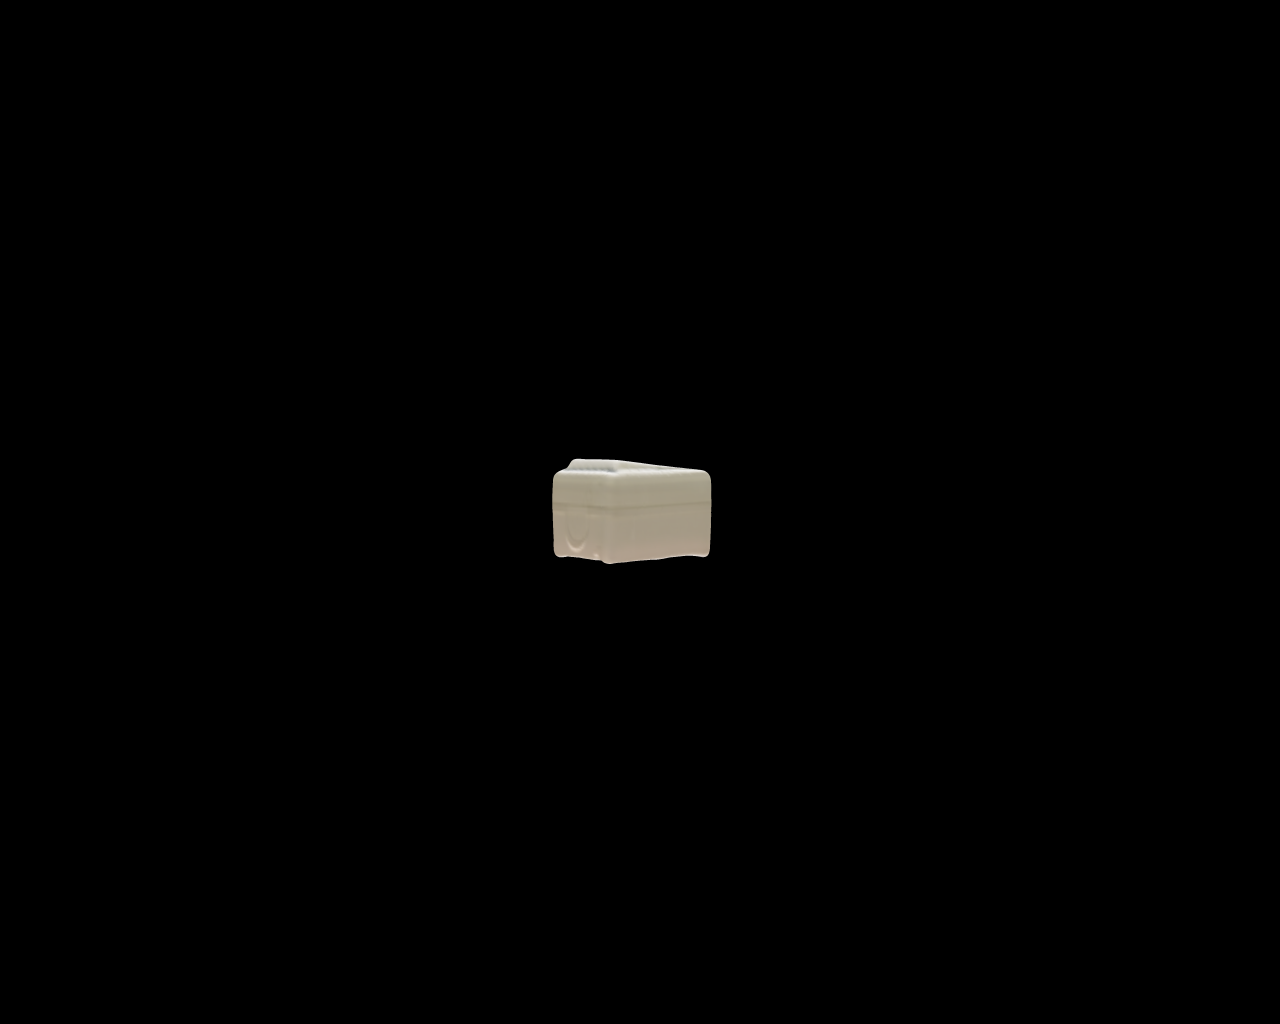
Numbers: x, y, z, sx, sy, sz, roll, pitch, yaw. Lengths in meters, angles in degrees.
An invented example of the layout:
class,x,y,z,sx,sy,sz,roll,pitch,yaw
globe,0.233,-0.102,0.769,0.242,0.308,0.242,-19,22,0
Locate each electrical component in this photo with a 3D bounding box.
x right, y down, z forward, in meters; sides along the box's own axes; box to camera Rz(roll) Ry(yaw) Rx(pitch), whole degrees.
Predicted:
class,x,y,z,sx,sy,sz,roll,pitch,yaw
electrical component,0.001,-0.003,0.650,0.096,0.061,0.061,-3,5,-37
